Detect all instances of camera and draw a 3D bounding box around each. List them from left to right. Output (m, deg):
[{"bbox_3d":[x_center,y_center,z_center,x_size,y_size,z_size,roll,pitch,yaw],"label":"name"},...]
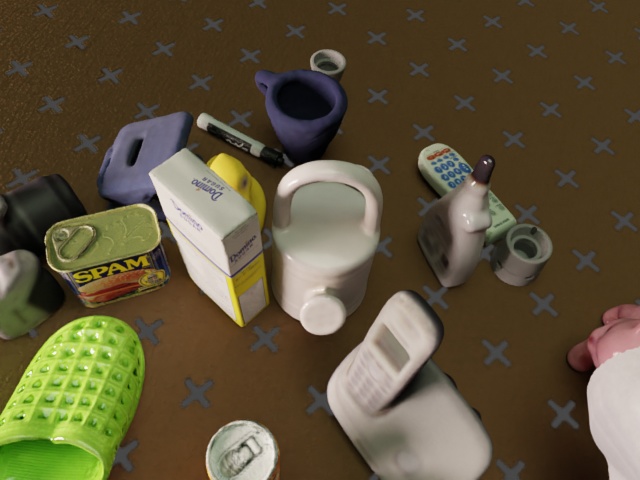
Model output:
[{"bbox_3d":[-0.297,-0.003,0.560,0.137,0.101,0.143,-35,67,-23],"label":"camera"}]

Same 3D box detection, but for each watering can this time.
[{"bbox_3d":[0.007,0.002,0.526,0.101,0.194,0.172,-15,61,-13],"label":"watering can"}]

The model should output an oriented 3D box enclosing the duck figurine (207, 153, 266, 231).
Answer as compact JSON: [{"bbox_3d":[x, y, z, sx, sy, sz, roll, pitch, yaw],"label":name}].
[{"bbox_3d":[-0.099,-0.058,0.618,0.077,0.086,0.104,-17,61,-14],"label":"duck figurine"}]

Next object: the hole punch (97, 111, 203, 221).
[{"bbox_3d":[-0.187,-0.082,0.623,0.101,0.091,0.108,6,58,0],"label":"hole punch"}]

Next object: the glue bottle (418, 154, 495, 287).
[{"bbox_3d":[0.141,-0.024,0.565,0.037,0.173,0.078,-15,61,-13],"label":"glue bottle"}]

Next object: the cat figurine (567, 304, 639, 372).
[{"bbox_3d":[0.296,0.095,0.538,0.128,0.118,0.067,-38,68,-24],"label":"cat figurine"}]

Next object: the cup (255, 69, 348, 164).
[{"bbox_3d":[-0.028,-0.141,0.670,0.117,0.095,0.092,33,62,15],"label":"cup"}]

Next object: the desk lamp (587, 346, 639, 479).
[{"bbox_3d":[0.238,0.200,0.411,0.118,0.213,0.203,15,58,5],"label":"desk lamp"}]

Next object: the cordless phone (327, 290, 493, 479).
[{"bbox_3d":[0.079,0.129,0.459,0.094,0.185,0.147,-33,66,-22],"label":"cordless phone"}]
